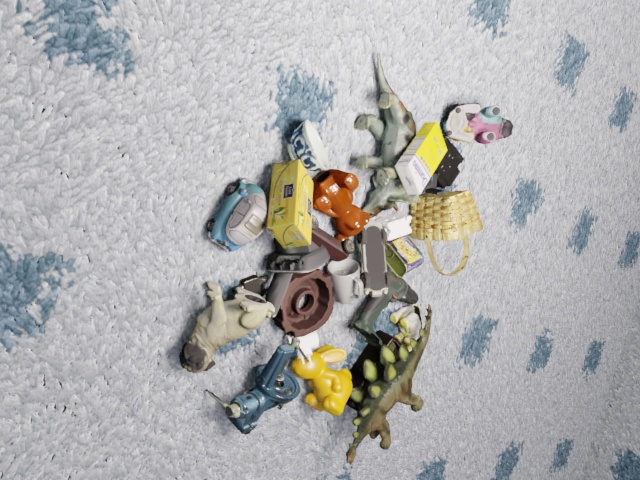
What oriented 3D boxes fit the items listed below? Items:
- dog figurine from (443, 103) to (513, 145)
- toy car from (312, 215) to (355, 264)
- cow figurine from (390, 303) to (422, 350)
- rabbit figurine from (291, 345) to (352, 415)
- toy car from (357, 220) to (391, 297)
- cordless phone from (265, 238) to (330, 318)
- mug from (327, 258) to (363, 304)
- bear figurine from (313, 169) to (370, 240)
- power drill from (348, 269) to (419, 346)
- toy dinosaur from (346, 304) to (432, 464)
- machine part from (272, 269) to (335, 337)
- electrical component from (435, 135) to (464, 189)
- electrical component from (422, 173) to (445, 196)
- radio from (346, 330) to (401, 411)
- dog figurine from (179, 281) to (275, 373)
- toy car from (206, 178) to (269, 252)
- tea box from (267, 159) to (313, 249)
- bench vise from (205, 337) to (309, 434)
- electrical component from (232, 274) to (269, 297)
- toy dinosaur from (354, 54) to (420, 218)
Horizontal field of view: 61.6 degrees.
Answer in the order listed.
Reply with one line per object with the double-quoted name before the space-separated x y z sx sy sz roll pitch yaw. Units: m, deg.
"dog figurine" 0.459 -0.330 1.555 0.219 0.192 0.108 -23 119 -70
"toy car" -0.003 -0.004 1.296 0.202 0.089 0.053 33 47 -37
"cow figurine" 0.271 0.273 1.604 0.098 0.068 0.167 -32 121 -33
"rabbit figurine" 0.006 0.346 1.391 0.173 0.122 0.162 43 72 -18
"toy car" 0.137 0.047 1.395 0.073 0.056 0.201 0 79 -19
"cordless phone" -0.069 0.089 1.211 0.088 0.147 0.184 35 65 -40
"mug" 0.071 0.114 1.379 0.081 0.110 0.107 -33 135 -35
"bear figurine" 0.058 -0.072 1.298 0.120 0.132 0.195 -35 119 -4
"power drill" 0.176 0.186 1.481 0.231 0.086 0.207 43 71 -35
"toy dinosaur" 0.198 0.393 1.464 0.471 0.105 0.198 -51 124 -21
"machine part" -0.043 0.150 1.328 0.179 0.056 0.179 -13 112 -36
"electrical component" 0.344 -0.215 1.521 0.134 0.058 0.115 42 78 -37
"electrical component" 0.281 -0.153 1.449 0.075 0.119 0.047 -15 113 -32
"radio" 0.158 0.387 1.541 0.229 0.073 0.131 -53 127 -12
"dog figurine" -0.203 0.205 1.169 0.172 0.121 0.190 16 98 -3
"toy car" -0.161 -0.048 1.147 0.109 0.103 0.161 44 73 -37
"tea box" -0.062 -0.078 1.170 0.098 0.068 0.169 53 32 -55
"bench vise" -0.122 0.332 1.264 0.223 0.129 0.240 10 115 -47
"electrical component" -0.159 0.116 1.248 0.094 0.021 0.063 -19 115 -33
"toy dinosaur" 0.187 -0.244 1.359 0.192 0.131 0.404 3 97 -51
